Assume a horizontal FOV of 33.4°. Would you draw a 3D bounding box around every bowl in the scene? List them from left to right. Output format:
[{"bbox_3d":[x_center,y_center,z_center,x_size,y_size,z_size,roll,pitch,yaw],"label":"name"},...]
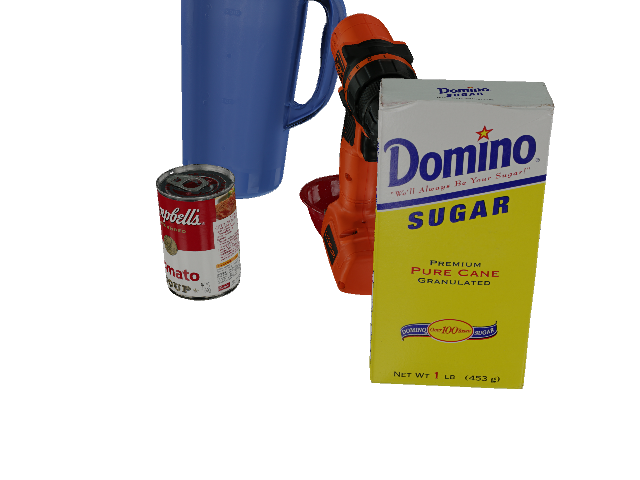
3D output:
[{"bbox_3d":[0.057,-0.020,1.119,0.162,0.055,0.162,4,21,-2],"label":"bowl"}]

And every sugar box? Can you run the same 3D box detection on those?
[{"bbox_3d":[0.076,-0.001,0.605,0.093,0.176,0.048,1,27,3],"label":"sugar box"}]

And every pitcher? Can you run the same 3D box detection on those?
[{"bbox_3d":[-0.073,-0.168,1.093,0.144,0.243,0.149,-8,30,-26],"label":"pitcher"}]

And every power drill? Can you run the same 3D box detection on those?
[{"bbox_3d":[0.039,-0.055,0.794,0.057,0.188,0.184,0,32,-7],"label":"power drill"}]

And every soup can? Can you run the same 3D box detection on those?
[{"bbox_3d":[-0.106,-0.007,0.936,0.068,0.102,0.068,-1,29,0],"label":"soup can"}]
